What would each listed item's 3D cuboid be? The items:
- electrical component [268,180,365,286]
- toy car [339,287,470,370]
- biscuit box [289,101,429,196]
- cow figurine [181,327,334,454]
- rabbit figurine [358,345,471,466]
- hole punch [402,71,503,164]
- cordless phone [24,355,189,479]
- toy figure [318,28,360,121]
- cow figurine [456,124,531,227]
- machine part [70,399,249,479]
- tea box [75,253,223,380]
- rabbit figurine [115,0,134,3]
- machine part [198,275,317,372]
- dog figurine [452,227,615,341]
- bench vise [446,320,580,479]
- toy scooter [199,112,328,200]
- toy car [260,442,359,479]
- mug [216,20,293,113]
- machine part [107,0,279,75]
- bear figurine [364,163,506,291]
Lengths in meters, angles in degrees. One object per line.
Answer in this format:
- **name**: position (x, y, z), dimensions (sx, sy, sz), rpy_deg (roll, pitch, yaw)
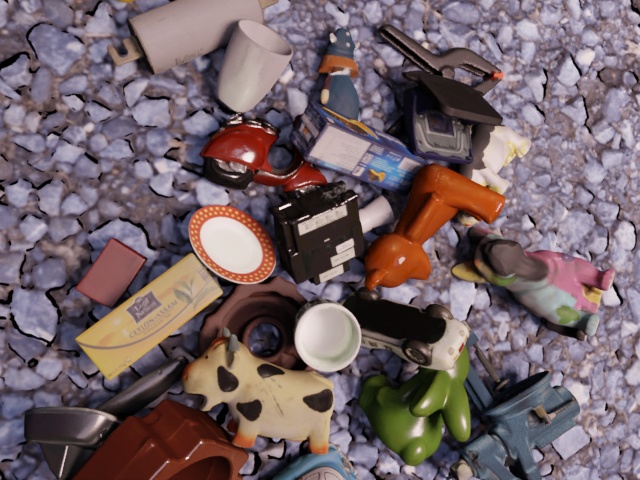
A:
- **electrical component**: position (-0.002, -0.002, 0.739), dimensions (0.115, 0.058, 0.134), rpy_deg (-21, 131, -16)
- **toy car**: position (0.101, 0.117, 0.726), dimensions (0.073, 0.202, 0.056), rpy_deg (-53, 131, -26)
- **biscuit box**: position (0.059, -0.121, 0.738), dimensions (0.202, 0.063, 0.059), rpy_deg (13, 122, -40)
- **cow figurine**: position (-0.074, 0.185, 0.666), dimensions (0.195, 0.085, 0.127), rpy_deg (14, 85, -16)
- **rabbit figurine**: position (0.140, 0.202, 0.727), dimensions (0.121, 0.159, 0.170), rpy_deg (26, 101, -5)
- **hole punch**: position (0.181, -0.176, 0.775), dimensions (0.142, 0.092, 0.116), rpy_deg (3, 44, -22)
- **cordless phone**: position (-0.240, 0.198, 0.651), dimensions (0.184, 0.146, 0.089), rpy_deg (-36, 71, -20)
- **toy figure**: position (0.027, -0.231, 0.783), dimensions (0.058, 0.064, 0.154), rpy_deg (-4, 82, 23)
- **cow figurine**: position (0.242, -0.106, 0.827), dimensions (0.098, 0.068, 0.167), rpy_deg (35, 76, -5)
- **machine part**: position (-0.196, 0.296, 0.630), dimensions (0.087, 0.200, 0.201), rpy_deg (32, 76, 30)
- **tea box**: position (-0.212, 0.092, 0.686), dimensions (0.169, 0.098, 0.068), rpy_deg (-37, 96, -12)
- **rabbit figurine**: position (-0.222, -0.391, 0.702), dimensions (0.173, 0.122, 0.162), rpy_deg (-34, 93, 5)
- **machine part**: position (-0.077, 0.137, 0.740), dimensions (0.179, 0.056, 0.179), rpy_deg (1, 87, -16)
- **dog figurine**: position (0.321, 0.060, 0.829), dimensions (0.219, 0.191, 0.108), rpy_deg (24, 83, 22)
- **bench vise**: position (0.253, 0.238, 0.794), dimensions (0.224, 0.128, 0.240), rpy_deg (-29, 74, -5)
- **toy scooter**: position (-0.068, -0.126, 0.746), dimensions (0.184, 0.075, 0.135), rpy_deg (15, 84, -17)
- **toy car**: position (-0.015, 0.357, 0.722), dimensions (0.162, 0.103, 0.109), rpy_deg (-34, 97, -12)
- **mug**: position (-0.094, -0.234, 0.737), dimensions (0.081, 0.109, 0.107), rpy_deg (36, 121, -4)
- **machine part**: position (-0.166, -0.290, 0.727), dimensions (0.243, 0.079, 0.079), rpy_deg (-29, 95, -15)
- **bear figurine**: position (0.148, -0.002, 0.746), dimensions (0.132, 0.120, 0.195), rpy_deg (27, 95, 5)
